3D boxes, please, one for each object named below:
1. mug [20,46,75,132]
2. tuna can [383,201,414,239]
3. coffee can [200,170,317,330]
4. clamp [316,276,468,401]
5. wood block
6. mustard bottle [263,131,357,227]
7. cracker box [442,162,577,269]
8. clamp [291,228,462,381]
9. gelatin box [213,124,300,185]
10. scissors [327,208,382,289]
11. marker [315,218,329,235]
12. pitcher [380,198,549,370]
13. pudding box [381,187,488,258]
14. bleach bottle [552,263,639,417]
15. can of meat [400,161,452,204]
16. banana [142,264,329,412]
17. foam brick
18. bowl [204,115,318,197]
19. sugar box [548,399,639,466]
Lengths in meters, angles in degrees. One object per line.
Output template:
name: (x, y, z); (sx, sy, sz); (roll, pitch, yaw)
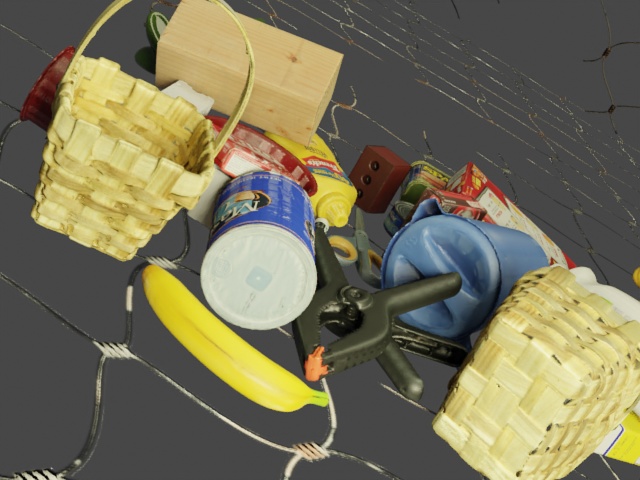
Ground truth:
mug: (-0.247, -0.134, 1.098); (0.081, 0.093, 0.117); (35, -16, -5)
tuna can: (0.126, -0.013, 1.394); (0.086, 0.034, 0.086); (27, 21, -12)
coffee can: (-0.055, 0.006, 1.001); (0.102, 0.103, 0.140); (27, 21, -12)
clamp: (0.056, 0.095, 1.046); (0.171, 0.039, 0.120); (28, 20, 14)
wood block: (-0.088, -0.208, 1.304); (0.206, 0.090, 0.090); (22, 59, 2)
mustard bottle: (-0.006, -0.073, 1.314); (0.096, 0.058, 0.192); (19, 25, -31)
cracker box: (0.243, 0.010, 1.395); (0.213, 0.072, 0.164); (44, 20, -5)
clamp: (0.042, 0.065, 1.012); (0.164, 0.036, 0.209); (13, 34, 10)
gelatin box: (-0.072, -0.079, 1.091); (0.089, 0.030, 0.073); (27, 11, -33)
scissors: (0.033, -0.005, 1.272); (0.096, 0.016, 0.202); (22, 22, -24)
marker: (-0.008, 0.001, 1.196); (0.020, 0.020, 0.121); (31, 21, -2)
pitcher: (0.176, 0.049, 1.189); (0.145, 0.149, 0.242); (33, 14, 24)
pudding box: (0.136, -0.005, 1.276); (0.089, 0.114, 0.039); (8, 34, -45)
bleach bottle: (0.335, 0.100, 1.204); (0.068, 0.103, 0.251); (31, 15, -37)
can of meat: (0.163, -0.059, 1.520); (0.102, 0.057, 0.084); (30, 23, -4)
banana: (-0.083, 0.086, 0.883); (0.198, 0.037, 0.069); (37, 4, 12)
foam brick: (0.073, -0.080, 1.413); (0.053, 0.078, 0.051); (39, 23, 24)
bowl: (-0.084, -0.075, 1.213); (0.162, 0.055, 0.162); (27, 21, -12)
sugar box: (0.318, 0.196, 1.165); (0.176, 0.048, 0.093); (22, 22, -27)
